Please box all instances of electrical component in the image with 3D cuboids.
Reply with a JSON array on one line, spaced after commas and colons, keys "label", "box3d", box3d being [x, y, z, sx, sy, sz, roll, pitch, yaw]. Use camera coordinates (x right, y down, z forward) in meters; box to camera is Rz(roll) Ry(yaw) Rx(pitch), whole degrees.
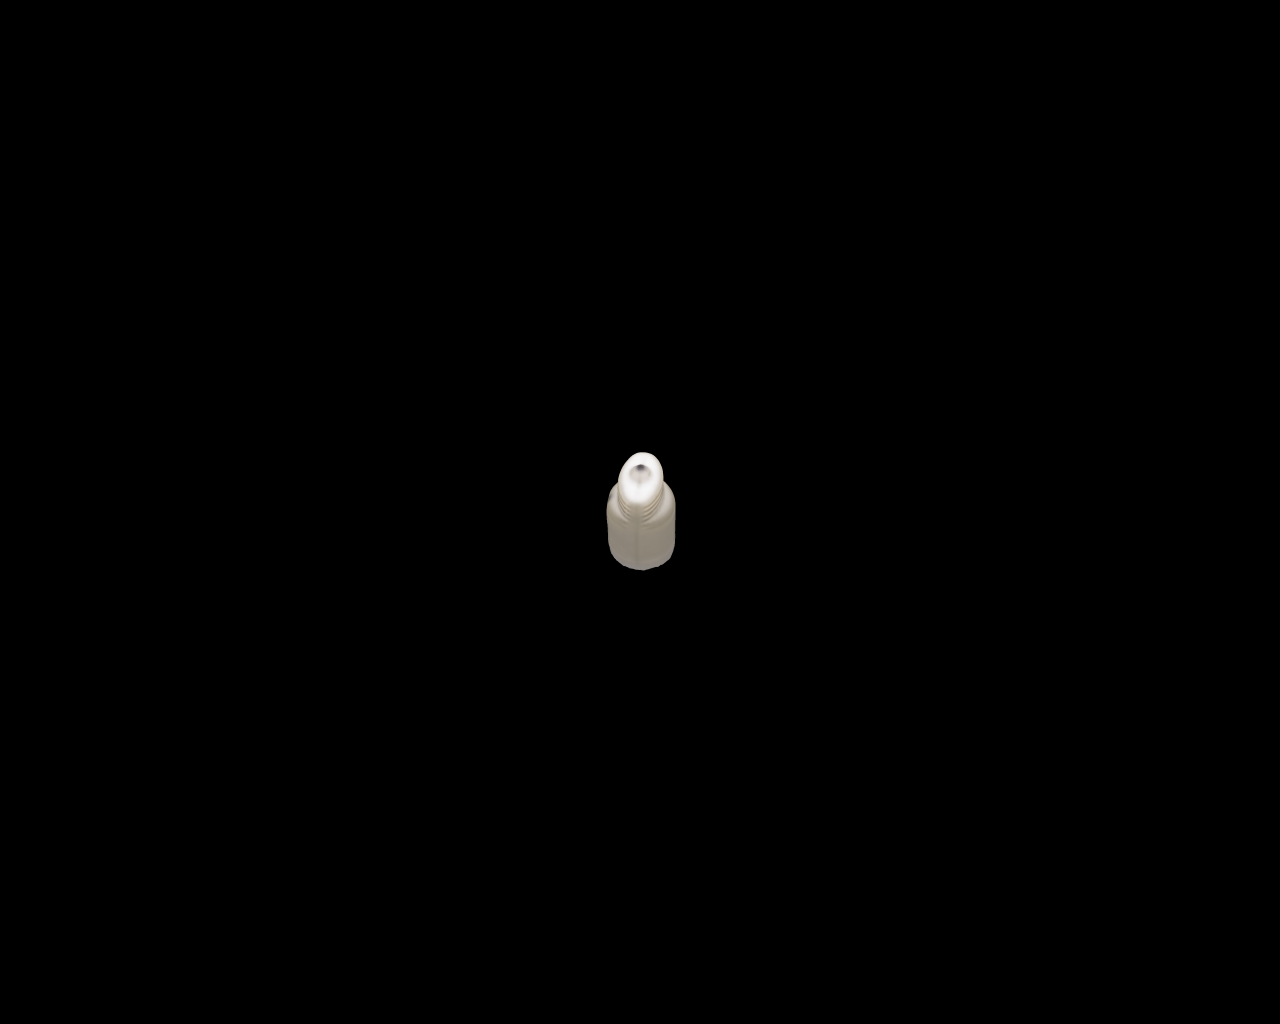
[{"label": "electrical component", "box3d": [0.001, -0.003, 0.650, 0.043, 0.043, 0.080, 0, -37, 0]}]
